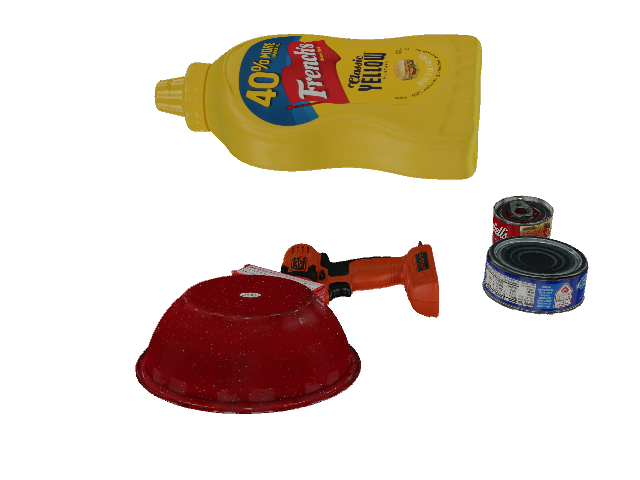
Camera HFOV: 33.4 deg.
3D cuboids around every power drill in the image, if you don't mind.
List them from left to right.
[{"bbox_3d":[0.042,0.056,1.239,0.187,0.057,0.184,-1,28,2],"label":"power drill"}]

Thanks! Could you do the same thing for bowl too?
[{"bbox_3d":[-0.051,0.064,0.756,0.162,0.055,0.162,1,16,0],"label":"bowl"}]

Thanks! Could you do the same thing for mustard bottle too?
[{"bbox_3d":[-0.003,-0.082,0.628,0.192,0.096,0.058,3,-39,8],"label":"mustard bottle"}]

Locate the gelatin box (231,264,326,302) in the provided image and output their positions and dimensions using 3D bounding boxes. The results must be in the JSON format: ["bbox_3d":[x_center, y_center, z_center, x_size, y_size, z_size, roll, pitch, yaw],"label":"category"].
[{"bbox_3d":[-0.040,0.068,0.971,0.089,0.073,0.030,14,20,27],"label":"gelatin box"}]

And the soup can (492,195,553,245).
[{"bbox_3d":[0.234,0.008,1.242,0.068,0.102,0.068,-3,30,1],"label":"soup can"}]

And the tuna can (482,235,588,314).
[{"bbox_3d":[0.181,0.028,0.901,0.086,0.034,0.086,2,25,-1],"label":"tuna can"}]
